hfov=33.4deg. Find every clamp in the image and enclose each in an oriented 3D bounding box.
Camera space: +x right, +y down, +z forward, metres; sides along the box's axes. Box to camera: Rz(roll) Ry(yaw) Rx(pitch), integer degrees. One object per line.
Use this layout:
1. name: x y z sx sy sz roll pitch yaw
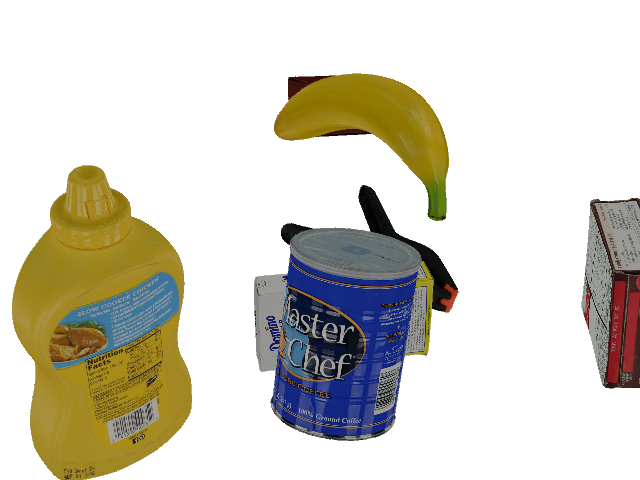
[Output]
1. clamp: 0.066 0.017 1.248 0.164 0.036 0.210 -22 52 -39

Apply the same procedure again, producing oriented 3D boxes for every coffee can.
1. coffee can: 0.019 0.072 0.844 0.103 0.140 0.103 7 18 -2

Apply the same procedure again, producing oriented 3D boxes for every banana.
1. banana: 0.027 -0.077 0.705 0.037 0.070 0.198 20 8 -36

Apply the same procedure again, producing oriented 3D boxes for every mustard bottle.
1. mustard bottle: -0.121 0.043 0.591 0.096 0.192 0.058 -24 45 -30

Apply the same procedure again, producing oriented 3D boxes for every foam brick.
1. foam brick: 0.014 -0.128 1.009 0.078 0.051 0.053 -5 17 -22

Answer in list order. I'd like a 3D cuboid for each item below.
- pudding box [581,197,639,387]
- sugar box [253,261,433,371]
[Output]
1. pudding box: 0.205 0.034 0.726 0.039 0.090 0.113 0 27 4
2. sugar box: 0.022 0.076 1.073 0.176 0.093 0.048 -3 27 -7
